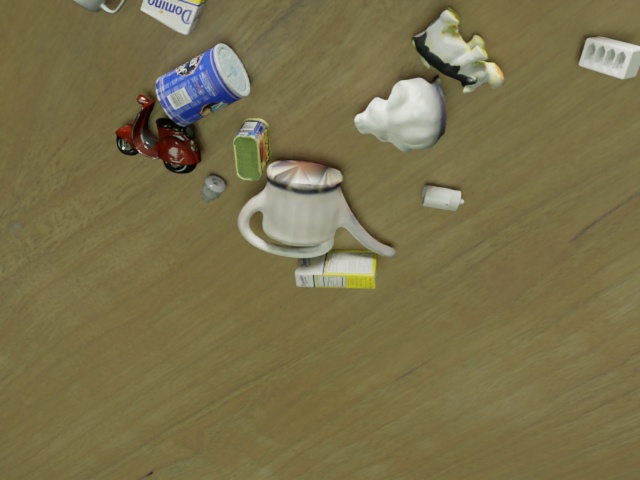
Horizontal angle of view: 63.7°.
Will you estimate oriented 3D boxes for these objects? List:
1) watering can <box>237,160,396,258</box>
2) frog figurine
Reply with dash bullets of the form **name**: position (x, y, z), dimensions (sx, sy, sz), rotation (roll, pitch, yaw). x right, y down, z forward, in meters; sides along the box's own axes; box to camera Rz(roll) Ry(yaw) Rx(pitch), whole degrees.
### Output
- **watering can**: position (0.003, -0.054, 1.078), dimensions (0.348, 0.106, 0.219), rotation (4, 124, -5)
- **frog figurine**: position (0.144, -0.223, 0.935), dimensions (0.159, 0.126, 0.134), rotation (-8, 142, 0)
